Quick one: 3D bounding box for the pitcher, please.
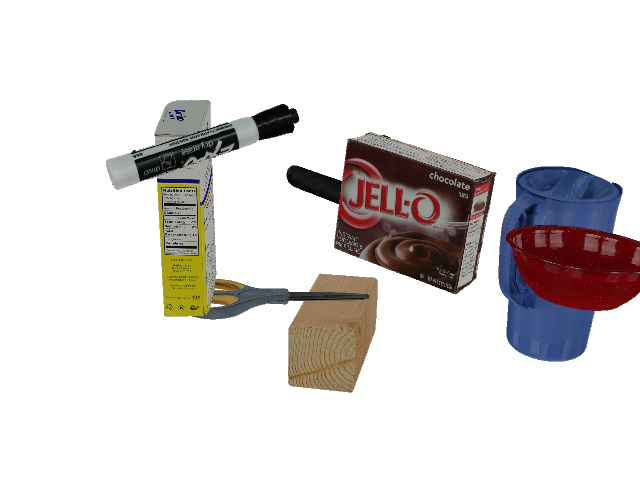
[{"bbox_3d":[0.302,0.034,1.396,0.149,0.243,0.145,5,23,6],"label":"pitcher"}]

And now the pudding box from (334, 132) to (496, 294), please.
[{"bbox_3d":[0.068,-0.022,0.796,0.114,0.090,0.039,20,27,28],"label":"pudding box"}]

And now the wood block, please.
[{"bbox_3d":[0.021,0.124,1.490,0.091,0.090,0.206,5,19,10],"label":"wood block"}]

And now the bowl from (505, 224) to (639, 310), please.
[{"bbox_3d":[0.269,0.031,1.101,0.162,0.055,0.162,5,17,-2],"label":"bowl"}]

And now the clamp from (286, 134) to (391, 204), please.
[{"bbox_3d":[0.069,-0.043,1.267,0.164,0.036,0.210,-16,51,-29],"label":"clamp"}]

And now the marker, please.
[{"bbox_3d":[-0.070,-0.058,0.649,0.121,0.020,0.020,-20,5,-14],"label":"marker"}]

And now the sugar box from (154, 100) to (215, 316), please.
[{"bbox_3d":[-0.120,-0.029,0.958,0.048,0.176,0.093,-1,25,1],"label":"sugar box"}]

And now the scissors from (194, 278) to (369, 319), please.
[{"bbox_3d":[-0.054,0.065,1.120,0.202,0.016,0.096,5,20,8],"label":"scissors"}]
